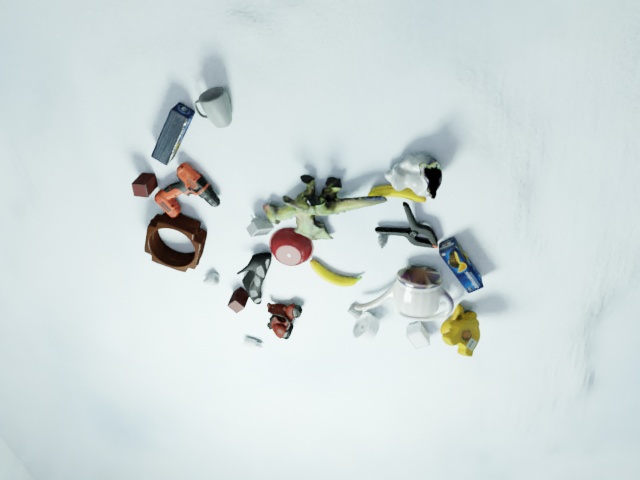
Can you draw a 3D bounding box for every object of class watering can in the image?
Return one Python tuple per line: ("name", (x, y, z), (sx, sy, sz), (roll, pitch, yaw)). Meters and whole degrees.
("watering can", (0.295, 0.192, 1.797), (0.348, 0.106, 0.219), (4, 124, 7))

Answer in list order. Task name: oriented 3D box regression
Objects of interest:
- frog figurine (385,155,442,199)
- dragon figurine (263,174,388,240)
("frog figurine", (0.283, -0.192, 1.554), (0.160, 0.124, 0.135), (8, 146, 52))
("dragon figurine", (0.005, -0.085, 1.687), (0.410, 0.125, 0.237), (10, 144, 7))
